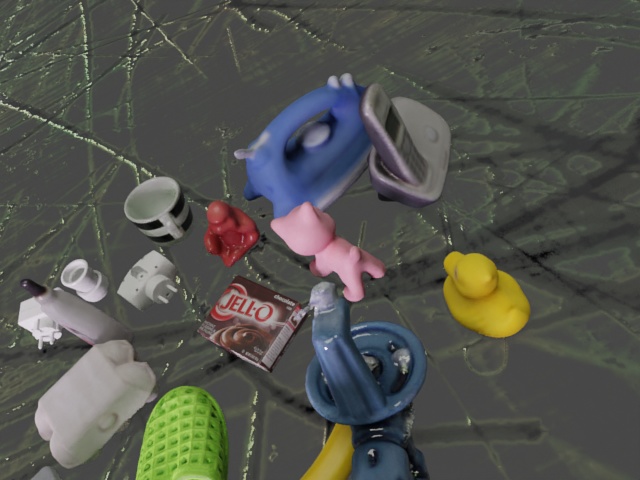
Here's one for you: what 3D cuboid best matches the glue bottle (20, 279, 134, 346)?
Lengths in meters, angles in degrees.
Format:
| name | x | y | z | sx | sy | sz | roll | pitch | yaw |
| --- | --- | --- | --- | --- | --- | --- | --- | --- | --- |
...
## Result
| name | x | y | z | sx | sy | sz | roll | pitch | yaw |
| --- | --- | --- | --- | --- | --- | --- | --- | --- | --- |
| glue bottle | -0.318 | 0.094 | 0.734 | 0.078 | 0.174 | 0.037 | 7 | 60 | 27 |

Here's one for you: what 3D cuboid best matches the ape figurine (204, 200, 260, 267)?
| name | x | y | z | sx | sy | sz | roll | pitch | yaw |
| --- | --- | --- | --- | --- | --- | --- | --- | --- | --- |
| ape figurine | -0.127 | -0.018 | 0.784 | 0.077 | 0.092 | 0.076 | -7 | 55 | 19 |

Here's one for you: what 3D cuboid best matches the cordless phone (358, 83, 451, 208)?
| name | x | y | z | sx | sy | sz | roll | pitch | yaw |
| --- | --- | --- | --- | --- | --- | --- | --- | --- | --- |
| cordless phone | 0.101 | -0.142 | 0.714 | 0.094 | 0.185 | 0.147 | -1 | 57 | 23 |

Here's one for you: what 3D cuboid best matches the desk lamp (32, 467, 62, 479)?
| name | x | y | z | sx | sy | sz | roll | pitch | yaw |
| --- | --- | --- | --- | --- | --- | --- | --- | --- | --- |
| desk lamp | -0.334 | 0.311 | 0.565 | 0.118 | 0.214 | 0.202 | -47 | 53 | -12 |

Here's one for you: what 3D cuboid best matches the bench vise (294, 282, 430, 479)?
| name | x | y | z | sx | sy | sz | roll | pitch | yaw |
| --- | --- | --- | --- | --- | --- | --- | --- | --- | --- |
| bench vise | 0.050 | 0.142 | 0.516 | 0.121 | 0.220 | 0.207 | -28 | 51 | 3 |

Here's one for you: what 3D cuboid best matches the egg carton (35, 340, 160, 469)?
| name | x | y | z | sx | sy | sz | roll | pitch | yaw |
| --- | --- | --- | --- | --- | --- | --- | --- | --- | --- |
| egg carton | -0.275 | 0.201 | 0.709 | 0.107 | 0.070 | 0.150 | 34 | 75 | 36 |

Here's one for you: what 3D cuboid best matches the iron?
| name | x | y | z | sx | sy | sz | roll | pitch | yaw |
| --- | --- | --- | --- | --- | --- | --- | --- | --- | --- |
| iron | -0.004 | -0.149 | 0.791 | 0.258 | 0.142 | 0.118 | -45 | 52 | -11 |

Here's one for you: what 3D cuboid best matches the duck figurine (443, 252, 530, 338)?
| name | x | y | z | sx | sy | sz | roll | pitch | yaw |
| --- | --- | --- | --- | --- | --- | --- | --- | --- | --- |
| duck figurine | 0.174 | 0.051 | 0.613 | 0.077 | 0.086 | 0.104 | -43 | 52 | -9 |

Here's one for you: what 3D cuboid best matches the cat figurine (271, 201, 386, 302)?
| name | x | y | z | sx | sy | sz | roll | pitch | yaw |
| --- | --- | --- | --- | --- | --- | --- | --- | --- | --- |
| cat figurine | 0.006 | 0.002 | 0.697 | 0.127 | 0.118 | 0.067 | 29 | 72 | 35 |
